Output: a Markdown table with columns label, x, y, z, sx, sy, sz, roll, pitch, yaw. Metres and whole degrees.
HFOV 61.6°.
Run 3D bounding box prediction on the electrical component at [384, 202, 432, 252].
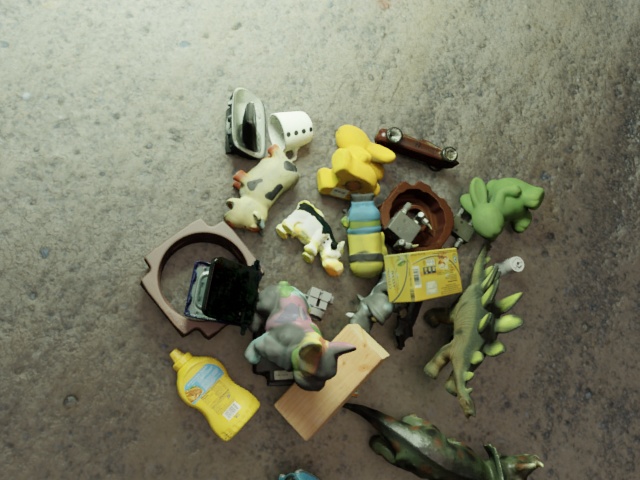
| label | x | y | z | sx | sy | sz | roll | pitch | yaw |
| --- | --- | --- | --- | --- | --- | --- | --- | --- | --- |
| electrical component | 0.186 | -0.024 | 1.138 | 0.078 | 0.045 | 0.102 | 46 | 69 | -2 |

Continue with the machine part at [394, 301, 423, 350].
| label | x | y | z | sx | sy | sz | roll | pitch | yaw |
| --- | --- | --- | --- | --- | --- | --- | --- | --- | --- |
| machine part | 0.192 | 0.159 | 1.144 | 0.039 | 0.084 | 0.139 | 12 | 56 | 29 |

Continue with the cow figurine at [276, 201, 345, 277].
| label | x | y | z | sx | sy | sz | roll | pitch | yaw |
| --- | --- | --- | --- | --- | --- | --- | --- | --- | --- |
| cow figurine | -0.002 | -0.002 | 1.137 | 0.167 | 0.068 | 0.098 | 43 | 65 | -1 |

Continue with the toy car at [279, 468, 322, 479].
| label | x | y | z | sx | sy | sz | roll | pitch | yaw |
| --- | --- | --- | --- | --- | --- | --- | --- | --- | --- |
| toy car | -0.052 | 0.497 | 0.977 | 0.109 | 0.103 | 0.161 | 36 | 75 | -6 |

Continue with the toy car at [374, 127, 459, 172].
| label | x | y | z | sx | sy | sz | roll | pitch | yaw |
| --- | --- | --- | --- | --- | --- | --- | --- | --- | --- |
| toy car | 0.222 | -0.209 | 1.229 | 0.202 | 0.089 | 0.053 | 16 | 76 | -8 |

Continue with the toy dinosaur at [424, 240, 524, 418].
| label | x | y | z | sx | sy | sz | roll | pitch | yaw |
| --- | --- | --- | --- | --- | --- | --- | --- | --- | --- |
| toy dinosaur | 0.320 | 0.155 | 1.107 | 0.105 | 0.198 | 0.471 | 36 | 38 | -14 |

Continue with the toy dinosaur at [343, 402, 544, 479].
| label | x | y | z | sx | sy | sz | roll | pitch | yaw |
| --- | --- | --- | --- | --- | --- | --- | --- | --- | --- |
| toy dinosaur | 0.226 | 0.410 | 1.022 | 0.405 | 0.192 | 0.131 | 23 | 70 | -9 |

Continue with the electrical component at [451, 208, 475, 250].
| label | x | y | z | sx | sy | sz | roll | pitch | yaw |
| --- | --- | --- | --- | --- | --- | --- | --- | --- | --- |
| electrical component | 0.323 | -0.025 | 1.244 | 0.063 | 0.021 | 0.094 | 36 | 72 | -2 |

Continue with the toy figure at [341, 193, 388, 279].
| label | x | y | z | sx | sy | sz | roll | pitch | yaw |
| --- | --- | --- | --- | --- | --- | --- | --- | --- | --- |
| toy figure | 0.091 | -0.008 | 1.132 | 0.082 | 0.089 | 0.180 | 2 | 102 | 29 |

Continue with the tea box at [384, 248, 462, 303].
| label | x | y | z | sx | sy | sz | roll | pitch | yaw |
| --- | --- | --- | --- | --- | --- | --- | --- | --- | --- |
| tea box | 0.210 | 0.069 | 1.082 | 0.169 | 0.068 | 0.098 | -1 | 84 | -45 |

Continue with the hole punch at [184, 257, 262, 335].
| label | x | y | z | sx | sy | sz | roll | pitch | yaw |
| --- | --- | --- | --- | --- | --- | --- | --- | --- | --- |
| hole punch | -0.178 | 0.096 | 0.977 | 0.115 | 0.092 | 0.142 | 23 | 66 | -39 |

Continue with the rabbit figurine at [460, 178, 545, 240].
| label | x | y | z | sx | sy | sz | roll | pitch | yaw |
| --- | --- | --- | --- | --- | --- | --- | --- | --- | --- |
| rabbit figurine | 0.399 | -0.074 | 1.212 | 0.159 | 0.121 | 0.170 | 42 | 55 | 16 |

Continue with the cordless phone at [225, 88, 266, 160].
| label | x | y | z | sx | sy | sz | roll | pitch | yaw |
| --- | --- | --- | --- | --- | --- | --- | --- | --- | --- |
| cordless phone | -0.150 | -0.257 | 1.101 | 0.089 | 0.184 | 0.146 | 1 | 76 | -9 |

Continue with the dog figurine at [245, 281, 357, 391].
| label | x | y | z | sx | sy | sz | roll | pitch | yaw |
| --- | --- | --- | --- | --- | --- | --- | --- | --- | --- |
| dog figurine | -0.032 | 0.162 | 0.941 | 0.108 | 0.219 | 0.191 | 16 | 72 | -33 |

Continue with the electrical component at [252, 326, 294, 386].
| label | x | y | z | sx | sy | sz | roll | pitch | yaw |
| --- | --- | --- | --- | --- | --- | --- | --- | --- | --- |
| electrical component | -0.077 | 0.220 | 1.065 | 0.115 | 0.058 | 0.134 | 1 | 76 | -11 |

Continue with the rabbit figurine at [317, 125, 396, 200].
| label | x | y | z | sx | sy | sz | roll | pitch | yaw |
| --- | --- | --- | --- | --- | --- | --- | --- | --- | --- |
| rabbit figurine | 0.082 | -0.181 | 1.180 | 0.162 | 0.121 | 0.173 | 7 | 56 | -15 |

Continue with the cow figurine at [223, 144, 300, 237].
| label | x | y | z | sx | sy | sz | roll | pitch | yaw |
| --- | --- | --- | --- | --- | --- | --- | --- | --- | --- |
| cow figurine | -0.122 | -0.094 | 1.122 | 0.127 | 0.085 | 0.195 | 44 | 71 | 7 |

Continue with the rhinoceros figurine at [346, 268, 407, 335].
| label | x | y | z | sx | sy | sz | roll | pitch | yaw |
| --- | --- | --- | --- | --- | --- | --- | --- | --- | --- |
| rhinoceros figurine | 0.125 | 0.122 | 1.115 | 0.190 | 0.112 | 0.073 | -52 | 120 | -32 |

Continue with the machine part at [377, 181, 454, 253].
| label | x | y | z | sx | sy | sz | roll | pitch | yaw |
| --- | --- | --- | --- | --- | --- | --- | --- | --- | --- |
| machine part | 0.209 | -0.043 | 1.203 | 0.179 | 0.056 | 0.179 | 4 | 75 | -14 |

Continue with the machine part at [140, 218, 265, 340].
| label | x | y | z | sx | sy | sz | roll | pitch | yaw |
| --- | --- | --- | --- | --- | --- | --- | --- | --- | --- |
| machine part | -0.227 | 0.077 | 1.050 | 0.201 | 0.087 | 0.201 | -39 | 89 | -19 |
